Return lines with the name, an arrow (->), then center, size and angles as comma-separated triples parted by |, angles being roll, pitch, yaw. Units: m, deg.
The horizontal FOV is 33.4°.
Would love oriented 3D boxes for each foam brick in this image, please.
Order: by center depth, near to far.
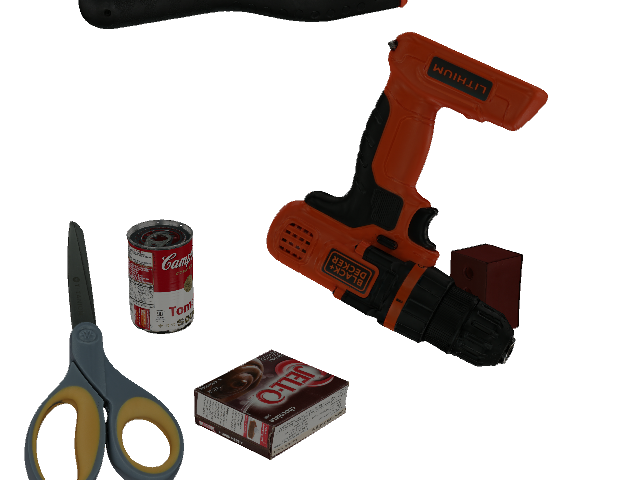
foam brick -> 0.163, 0.048, 1.061 | 0.051, 0.078, 0.053 | -12, 20, -36

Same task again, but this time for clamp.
clamp -> -0.041, -0.138, 0.568 | 0.171, 0.039, 0.120 | 7, 41, 13

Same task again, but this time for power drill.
power drill -> 0.075, -0.029, 0.708 | 0.184, 0.188, 0.057 | 28, 11, 11

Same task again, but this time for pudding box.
pudding box -> -0.043, 0.142, 0.942 | 0.090, 0.039, 0.113 | 17, 26, 32

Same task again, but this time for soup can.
soup can -> -0.167, 0.038, 1.118 | 0.068, 0.102, 0.068 | 2, 25, -1

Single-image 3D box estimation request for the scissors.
scissors -> -0.122, 0.070, 0.637 | 0.096, 0.201, 0.016 | 13, -45, -10
